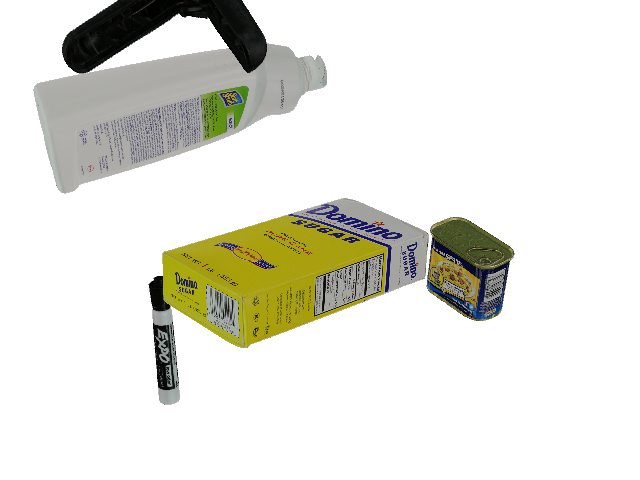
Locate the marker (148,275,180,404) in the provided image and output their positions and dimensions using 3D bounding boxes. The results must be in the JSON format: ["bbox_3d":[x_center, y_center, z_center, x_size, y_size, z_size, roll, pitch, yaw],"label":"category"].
[{"bbox_3d":[-0.137,0.088,0.936,0.020,0.121,0.020,-1,23,0],"label":"marker"}]

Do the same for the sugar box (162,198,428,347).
[{"bbox_3d":[-0.015,0.017,0.766,0.175,0.048,0.093,-21,33,-38],"label":"sugar box"}]

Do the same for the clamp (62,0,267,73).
[{"bbox_3d":[-0.070,-0.152,0.653,0.120,0.171,0.039,12,-41,14],"label":"clamp"}]

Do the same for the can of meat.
[{"bbox_3d":[0.172,0.035,1.246,0.057,0.084,0.102,-22,41,-32],"label":"can of meat"}]

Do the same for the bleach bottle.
[{"bbox_3d":[-0.116,-0.117,0.937,0.250,0.068,0.103,-15,-31,-14],"label":"bleach bottle"}]
